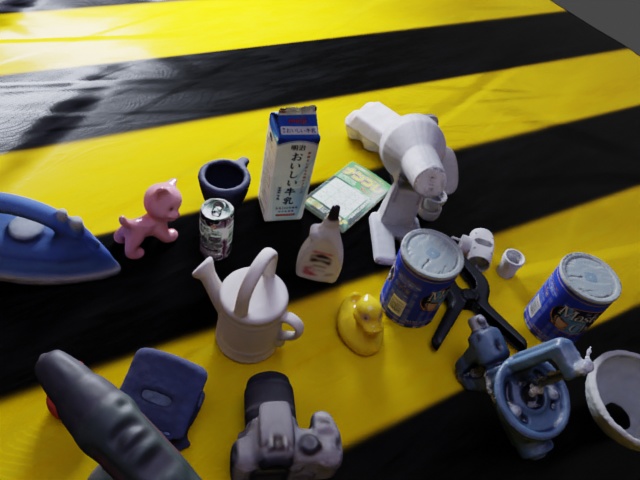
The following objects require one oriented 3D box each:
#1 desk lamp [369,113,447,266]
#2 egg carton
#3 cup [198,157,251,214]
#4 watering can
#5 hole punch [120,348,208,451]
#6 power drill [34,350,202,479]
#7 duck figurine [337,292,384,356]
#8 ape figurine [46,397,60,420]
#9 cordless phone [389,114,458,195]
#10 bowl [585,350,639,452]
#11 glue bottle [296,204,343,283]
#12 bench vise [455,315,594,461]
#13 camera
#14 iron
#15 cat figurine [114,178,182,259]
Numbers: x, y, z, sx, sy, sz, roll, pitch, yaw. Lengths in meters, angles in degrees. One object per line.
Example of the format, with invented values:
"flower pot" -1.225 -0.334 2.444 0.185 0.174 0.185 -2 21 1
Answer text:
"desk lamp" 0.165 -0.091 1.035 0.118 0.213 0.203 5 48 -9
"egg carton" 0.133 -0.238 1.255 0.150 0.069 0.107 38 51 20
"cup" -0.167 -0.091 1.034 0.091 0.095 0.118 27 48 11
"watering can" -0.104 0.086 0.825 0.173 0.194 0.101 10 48 -4
"hole punch" -0.209 0.211 0.758 0.108 0.091 0.101 18 47 3
"power drill" -0.225 0.245 0.645 0.229 0.208 0.076 34 50 16
"duck figurine" 0.071 0.120 0.911 0.078 0.086 0.104 -6 51 -18
"ape figurine" -0.321 0.190 0.748 0.076 0.092 0.077 -18 55 -27
"cordless phone" 0.222 -0.169 1.137 0.148 0.185 0.094 -12 53 -23
"bowl" 0.484 0.261 0.894 0.167 0.075 0.167 7 48 -8
"glue bottle" 0.009 0.003 0.940 0.078 0.173 0.037 9 48 -5
"bench vise" 0.279 0.186 0.812 0.122 0.220 0.207 -31 62 -34
"camera" -0.048 0.243 0.762 0.143 0.101 0.136 1 49 -13
"iron" -0.437 -0.016 0.869 0.258 0.141 0.118 9 48 -6
"cat figurine" -0.279 -0.046 0.951 0.067 0.118 0.128 41 52 22
